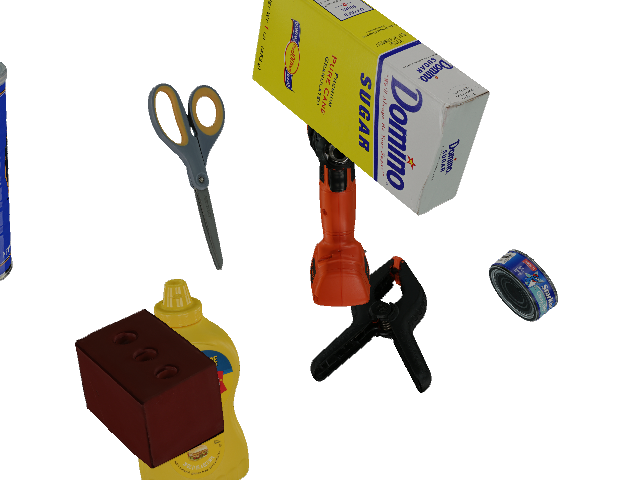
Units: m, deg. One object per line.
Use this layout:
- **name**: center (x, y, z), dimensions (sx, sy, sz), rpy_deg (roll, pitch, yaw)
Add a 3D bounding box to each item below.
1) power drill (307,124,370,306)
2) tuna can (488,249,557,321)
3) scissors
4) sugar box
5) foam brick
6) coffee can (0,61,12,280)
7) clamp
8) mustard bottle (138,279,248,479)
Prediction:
- **power drill**: center (0.017, -0.039, 0.965), dimensions (0.057, 0.188, 0.184), rpy_deg (0, 21, 1)
- **tuna can**: center (0.242, 0.055, 1.280), dimensions (0.033, 0.086, 0.086), rpy_deg (-37, 11, -15)
- **scissors**: center (-0.118, -0.079, 1.137), dimensions (0.096, 0.202, 0.016), rpy_deg (-33, 13, -34)
- **sugar box**: center (0.028, -0.106, 0.729), dimensions (0.048, 0.093, 0.176), rpy_deg (-25, 54, -33)
- **foam brick**: center (-0.102, 0.087, 0.634), dimensions (0.052, 0.051, 0.078), rpy_deg (-25, 38, -34)
- **coffee can**: center (-0.257, -0.046, 0.703), dimensions (0.103, 0.140, 0.103), rpy_deg (4, 22, -2)
- **clamp**: center (0.074, 0.088, 1.092), dimensions (0.120, 0.171, 0.039), rpy_deg (15, -39, 17)
- **mustard bottle**: center (-0.117, 0.125, 0.929), dimensions (0.096, 0.192, 0.058), rpy_deg (-8, 19, -15)
